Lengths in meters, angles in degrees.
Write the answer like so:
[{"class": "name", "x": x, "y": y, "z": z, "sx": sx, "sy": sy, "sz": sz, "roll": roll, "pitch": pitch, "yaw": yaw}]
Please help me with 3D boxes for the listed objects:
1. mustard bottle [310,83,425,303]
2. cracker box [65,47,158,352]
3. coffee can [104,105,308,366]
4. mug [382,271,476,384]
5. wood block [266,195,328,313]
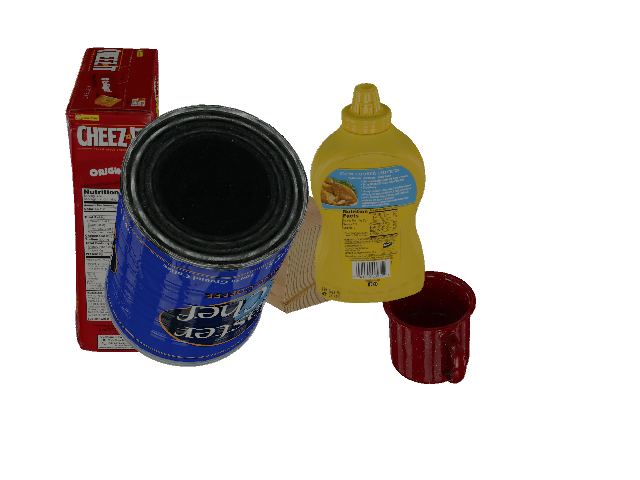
[{"class": "mustard bottle", "x": 0.040, "y": -0.040, "z": 0.901, "sx": 0.096, "sy": 0.192, "sz": 0.058, "roll": -3, "pitch": 31, "yaw": 0}, {"class": "cracker box", "x": -0.172, "y": -0.037, "z": 0.902, "sx": 0.072, "sy": 0.214, "sz": 0.164, "roll": 0, "pitch": 27, "yaw": -7}, {"class": "coffee can", "x": -0.071, "y": 0.002, "z": 0.630, "sx": 0.102, "sy": 0.103, "sz": 0.140, "roll": 0, "pitch": -28, "yaw": -15}, {"class": "mug", "x": 0.116, "y": 0.097, "z": 1.076, "sx": 0.093, "sy": 0.081, "sz": 0.117, "roll": -18, "pitch": 38, "yaw": -16}, {"class": "wood block", "x": -0.069, "y": -0.009, "z": 1.126, "sx": 0.090, "sy": 0.090, "sz": 0.206, "roll": -14, "pitch": 29, "yaw": -42}]
